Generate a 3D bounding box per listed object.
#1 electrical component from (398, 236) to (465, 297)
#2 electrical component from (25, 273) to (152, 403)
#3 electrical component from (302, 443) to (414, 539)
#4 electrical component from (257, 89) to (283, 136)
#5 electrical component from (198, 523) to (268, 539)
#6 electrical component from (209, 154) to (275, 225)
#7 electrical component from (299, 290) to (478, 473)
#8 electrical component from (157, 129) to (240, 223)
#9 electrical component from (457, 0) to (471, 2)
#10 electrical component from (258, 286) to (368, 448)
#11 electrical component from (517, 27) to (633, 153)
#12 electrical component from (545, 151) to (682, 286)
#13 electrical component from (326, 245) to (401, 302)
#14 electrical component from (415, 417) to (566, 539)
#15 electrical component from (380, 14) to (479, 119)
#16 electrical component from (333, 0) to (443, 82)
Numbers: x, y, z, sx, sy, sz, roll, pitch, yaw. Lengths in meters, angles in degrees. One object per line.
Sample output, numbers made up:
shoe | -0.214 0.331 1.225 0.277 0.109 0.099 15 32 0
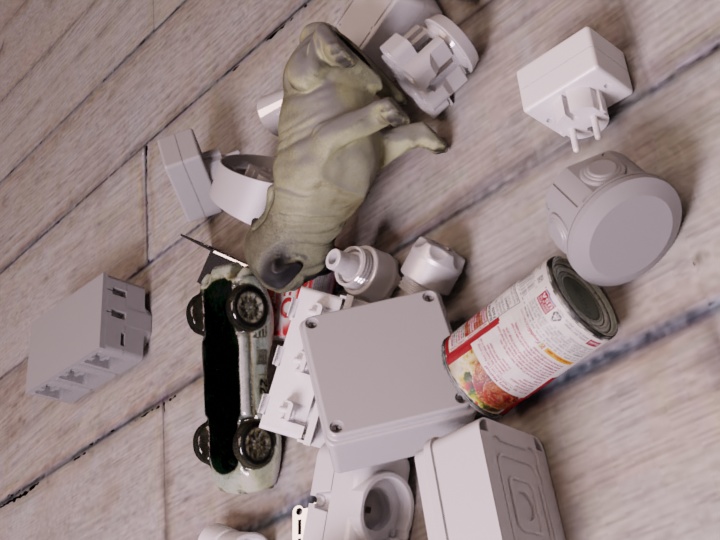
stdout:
electrical component | 0.051 0.009 0.836 0.043 0.043 0.062 38 104 50
electrical component | -0.299 0.078 1.181 0.150 0.062 0.089 -29 53 37
electrical component | 0.000 0.178 0.805 0.059 0.054 0.095 -7 68 47
electrical component | -0.063 -0.163 1.046 0.065 0.044 0.044 -26 55 33
electrical component | -0.110 0.238 0.912 0.065 0.044 0.044 2 74 54
electrical component | -0.086 -0.075 0.989 0.099 0.099 0.064 44 113 49
electrical component | 0.020 0.080 0.786 0.109 0.056 0.108 -13 53 -4
electrical component | -0.156 -0.102 1.104 0.076 0.083 0.047 -20 49 -4
electrical component | 0.084 -0.262 0.916 0.055 0.055 0.047 -53 45 17
electrical component | -0.038 0.079 0.877 0.078 0.063 0.121 99 -173 -83
electrical component | 0.157 -0.120 0.773 0.066 0.047 0.076 -30 52 37
electrical component | 0.163 -0.034 0.701 0.080 0.080 0.051 -54 36 16
electrical component | 0.000 0.000 0.882 0.043 0.062 0.043 -23 57 40
electrical component | 0.086 0.162 0.698 0.057 0.078 0.113 -32 51 32
electrical component | 0.060 -0.173 0.890 0.057 0.078 0.058 -43 41 -3
electrical component | 0.022 -0.216 0.964 0.096 0.061 0.061 -51 42 31
